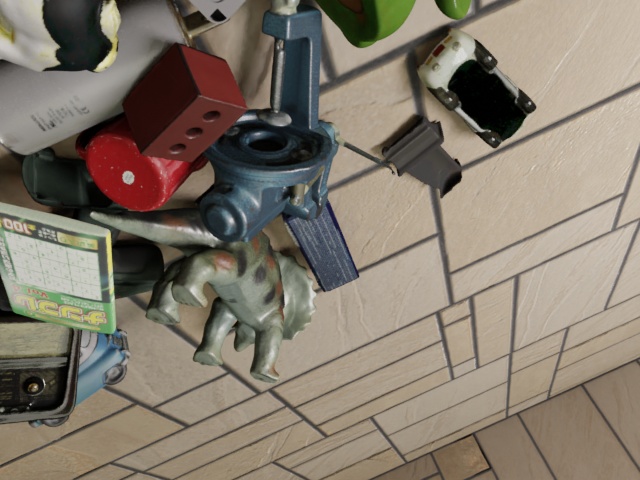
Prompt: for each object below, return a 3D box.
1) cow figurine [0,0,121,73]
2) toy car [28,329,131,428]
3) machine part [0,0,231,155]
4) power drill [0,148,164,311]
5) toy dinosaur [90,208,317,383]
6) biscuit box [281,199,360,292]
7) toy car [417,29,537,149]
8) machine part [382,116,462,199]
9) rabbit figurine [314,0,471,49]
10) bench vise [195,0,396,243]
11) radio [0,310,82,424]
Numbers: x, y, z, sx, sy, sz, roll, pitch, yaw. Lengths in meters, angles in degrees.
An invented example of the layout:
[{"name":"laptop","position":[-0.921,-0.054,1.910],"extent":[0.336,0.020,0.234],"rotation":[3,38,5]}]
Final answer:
[{"name":"cow figurine","position":[-0.173,-0.181,0.327],"extent":[0.098,0.068,0.167],"rotation":[17,141,-6]},{"name":"toy car","position":[-0.346,0.168,0.727],"extent":[0.162,0.109,0.102],"rotation":[-32,128,-3]},{"name":"machine part","position":[-0.185,-0.136,0.439],"extent":[0.243,0.079,0.079],"rotation":[-24,145,0]},{"name":"power drill","position":[-0.277,0.005,0.572],"extent":[0.232,0.086,0.207],"rotation":[0,134,-29]},{"name":"toy dinosaur","position":[-0.106,0.038,0.651],"extent":[0.131,0.192,0.404],"rotation":[2,142,17]},{"name":"biscuit box","position":[-0.002,-0.002,0.735],"extent":[0.063,0.059,0.202],"rotation":[-25,144,-1]},{"name":"toy car","position":[0.189,-0.171,0.631],"extent":[0.201,0.056,0.073],"rotation":[20,120,-46]},{"name":"machine part","position":[0.144,-0.105,0.705],"extent":[0.084,0.039,0.138],"rotation":[-43,139,16]},{"name":"rabbit figurine","position":[0.078,-0.241,0.422],"extent":[0.170,0.121,0.159],"rotation":[-47,146,-4]},{"name":"bench vise","position":[-0.027,-0.112,0.502],"extent":[0.223,0.129,0.240],"rotation":[-34,143,-41]},{"name":"radio","position":[-0.398,0.141,0.615],"extent":[0.229,0.073,0.131],"rotation":[2,98,-21]}]
